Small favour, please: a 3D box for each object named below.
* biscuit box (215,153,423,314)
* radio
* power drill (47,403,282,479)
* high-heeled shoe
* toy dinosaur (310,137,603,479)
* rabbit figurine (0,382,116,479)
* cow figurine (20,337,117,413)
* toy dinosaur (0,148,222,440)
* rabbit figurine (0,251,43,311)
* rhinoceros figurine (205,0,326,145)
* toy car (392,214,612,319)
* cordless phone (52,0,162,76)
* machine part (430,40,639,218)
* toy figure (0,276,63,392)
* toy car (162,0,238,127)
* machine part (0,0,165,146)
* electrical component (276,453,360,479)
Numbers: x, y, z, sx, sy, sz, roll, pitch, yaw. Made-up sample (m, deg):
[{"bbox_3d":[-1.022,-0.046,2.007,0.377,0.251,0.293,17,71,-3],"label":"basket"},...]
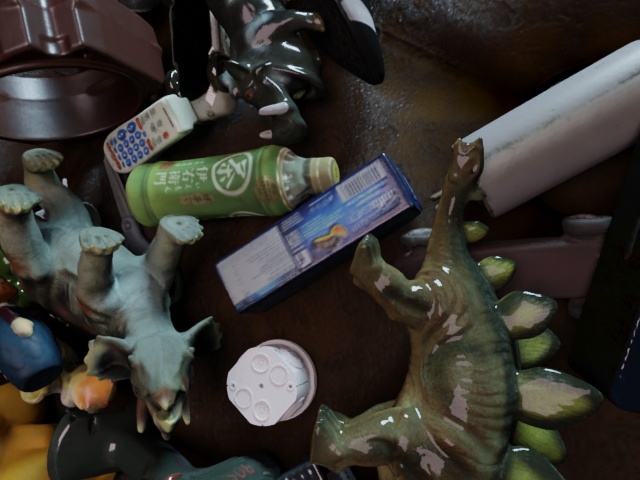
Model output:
[{"bbox_3d":[-0.001,-0.002,0.525,0.203,0.062,0.059,-32,75,13],"label":"biscuit box"},{"bbox_3d":[0.285,0.015,0.386,0.131,0.073,0.229,13,100,-2],"label":"radio"},{"bbox_3d":[-0.159,0.217,0.484,0.208,0.232,0.086,4,85,36],"label":"power drill"},{"bbox_3d":[0.039,-0.287,0.551,0.145,0.086,0.248,-31,92,-15],"label":"high-heeled shoe"},{"bbox_3d":[0.094,0.155,0.412,0.199,0.105,0.471,10,90,12],"label":"toy dinosaur"},{"bbox_3d":[-0.334,0.231,0.585,0.122,0.162,0.173,-52,54,20],"label":"rabbit figurine"},{"bbox_3d":[-0.297,0.148,0.603,0.167,0.098,0.068,24,70,8],"label":"cow figurine"},{"bbox_3d":[-0.246,0.034,0.552,0.405,0.131,0.192,29,122,23],"label":"toy dinosaur"},{"bbox_3d":[-0.404,0.016,0.605,0.121,0.170,0.159,1,86,19],"label":"rabbit figurine"},{"bbox_3d":[-0.052,-0.188,0.533,0.112,0.073,0.190,-22,83,-12],"label":"rhinoceros figurine"},{"bbox_3d":[0.163,0.027,0.470,0.202,0.053,0.089,-7,98,18],"label":"toy car"},{"bbox_3d":[-0.260,-0.275,0.641,0.147,0.089,0.184,19,108,6],"label":"cordless phone"},{"bbox_3d":[0.204,-0.091,0.456,0.243,0.079,0.079,-31,76,14],"label":"machine part"},{"bbox_3d":[-0.320,0.084,0.546,0.064,0.057,0.154,-46,72,7],"label":"toy figure"},{"bbox_3d":[-0.133,-0.227,0.597,0.074,0.056,0.201,-10,80,25],"label":"toy car"},{"bbox_3d":[-0.284,-0.175,0.565,0.201,0.201,0.087,-17,82,16],"label":"machine part"},{"bbox_3d":[-0.003,0.230,0.473,0.048,0.119,0.075,-34,73,14],"label":"electrical component"}]
